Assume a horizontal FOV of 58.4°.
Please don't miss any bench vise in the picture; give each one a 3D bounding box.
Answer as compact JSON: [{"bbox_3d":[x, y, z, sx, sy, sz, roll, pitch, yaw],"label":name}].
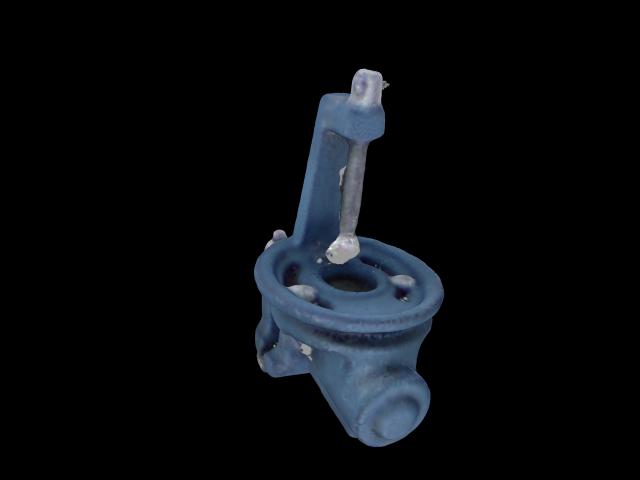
[{"bbox_3d":[-0.006,0.003,0.392,0.122,0.220,0.206,-8,12,-41],"label":"bench vise"}]
